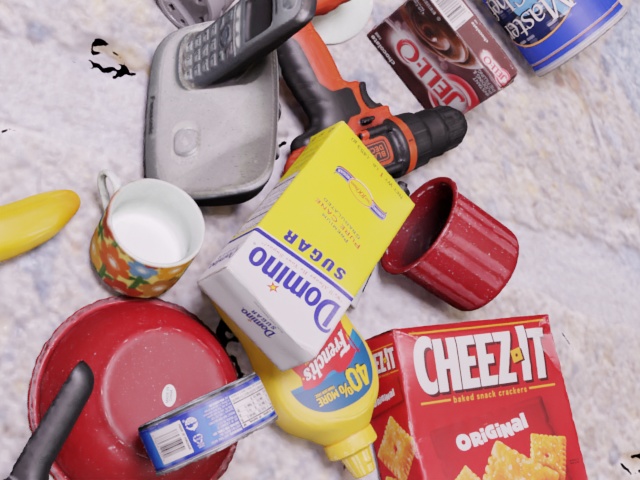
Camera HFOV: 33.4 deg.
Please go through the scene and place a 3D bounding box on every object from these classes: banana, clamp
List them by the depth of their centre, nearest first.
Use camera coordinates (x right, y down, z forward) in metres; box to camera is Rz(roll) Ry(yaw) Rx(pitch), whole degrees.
[{"bbox_3d":[-0.194,0.155,0.677,0.120,0.039,0.171,-12,82,1],"label":"clamp"},{"bbox_3d":[-0.256,-0.011,0.714,0.197,0.037,0.069,5,72,-28],"label":"banana"}]

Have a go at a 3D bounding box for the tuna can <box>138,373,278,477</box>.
[{"bbox_3d":[-0.072,0.117,0.681,0.086,0.086,0.034,-23,85,-33],"label":"tuna can"}]

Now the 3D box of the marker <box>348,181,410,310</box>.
[{"bbox_3d":[0.045,0.002,0.884,0.020,0.020,0.121,34,68,-17],"label":"marker"}]

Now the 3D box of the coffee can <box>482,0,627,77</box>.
[{"bbox_3d":[0.209,-0.242,1.017,0.102,0.103,0.140,-41,96,-33],"label":"coffee can"}]

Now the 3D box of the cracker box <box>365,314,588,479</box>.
[{"bbox_3d":[0.130,0.173,0.854,0.163,0.072,0.214,-3,75,-31],"label":"cracker box"}]

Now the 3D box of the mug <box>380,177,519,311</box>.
[{"bbox_3d":[0.110,0.001,0.898,0.081,0.093,0.117,33,25,-23],"label":"mug"}]

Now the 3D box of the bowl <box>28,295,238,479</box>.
[{"bbox_3d":[-0.117,0.111,0.744,0.161,0.055,0.162,9,70,-27],"label":"bowl"}]

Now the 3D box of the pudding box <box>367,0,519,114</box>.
[{"bbox_3d":[0.107,-0.164,0.941,0.039,0.090,0.113,-41,95,-34],"label":"pudding box"}]

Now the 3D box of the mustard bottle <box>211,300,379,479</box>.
[{"bbox_3d":[-0.008,0.091,0.810,0.096,0.058,0.191,-24,87,-39],"label":"mustard bottle"}]

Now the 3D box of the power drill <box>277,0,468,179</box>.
[{"bbox_3d":[0.028,-0.138,0.895,0.184,0.057,0.187,-23,92,-31],"label":"power drill"}]

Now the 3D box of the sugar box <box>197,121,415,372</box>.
[{"bbox_3d":[-0.005,0.001,0.779,0.093,0.048,0.176,47,47,-15],"label":"sugar box"}]
